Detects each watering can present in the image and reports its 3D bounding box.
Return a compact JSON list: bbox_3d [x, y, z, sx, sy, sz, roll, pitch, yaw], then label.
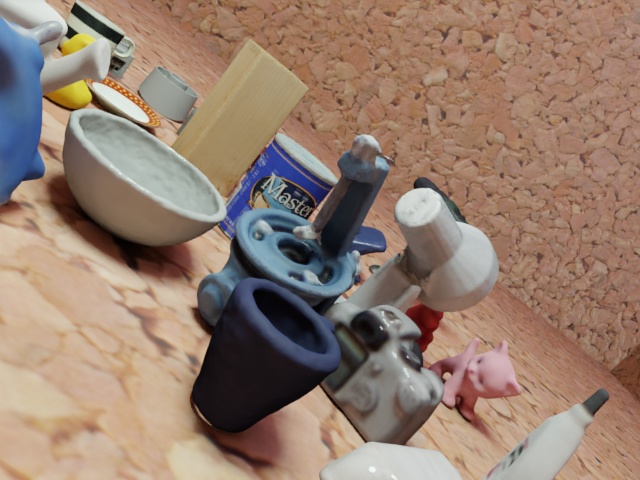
[{"bbox_3d":[-0.280,-0.206,0.527,0.173,0.194,0.100,30,16,-38],"label":"watering can"}]

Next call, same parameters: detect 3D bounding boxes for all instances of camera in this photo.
[{"bbox_3d":[0.074,0.130,0.598,0.142,0.100,0.137,47,15,30],"label":"camera"}]

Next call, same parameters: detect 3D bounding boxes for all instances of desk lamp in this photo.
[{"bbox_3d":[0.104,0.044,0.717,0.204,0.213,0.117,26,18,-46],"label":"desk lamp"}]

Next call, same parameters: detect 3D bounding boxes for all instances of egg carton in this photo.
[{"bbox_3d":[0.064,0.201,0.401,0.151,0.069,0.107,26,18,-45],"label":"egg carton"}]

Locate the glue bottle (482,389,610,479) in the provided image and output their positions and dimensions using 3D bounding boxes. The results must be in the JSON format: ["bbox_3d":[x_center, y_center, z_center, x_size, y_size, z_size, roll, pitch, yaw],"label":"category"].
[{"bbox_3d":[0.234,0.216,0.592,0.037,0.173,0.078,42,13,11],"label":"glue bottle"}]

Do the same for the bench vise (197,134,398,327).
[{"bbox_3d":[-0.004,-0.006,0.569,0.121,0.219,0.208,41,13,7],"label":"bench vise"}]

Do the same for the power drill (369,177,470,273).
[{"bbox_3d":[0.197,0.010,1.107,0.076,0.208,0.229,26,19,-47],"label":"power drill"}]

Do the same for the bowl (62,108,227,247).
[{"bbox_3d":[-0.176,-0.046,0.546,0.168,0.074,0.167,38,13,-10],"label":"bowl"}]

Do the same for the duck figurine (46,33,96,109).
[{"bbox_3d":[-0.313,-0.221,0.728,0.078,0.086,0.104,34,14,-23],"label":"duck figurine"}]

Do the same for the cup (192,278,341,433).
[{"bbox_3d":[-0.041,0.090,0.421,0.091,0.095,0.118,45,14,23],"label":"cup"}]

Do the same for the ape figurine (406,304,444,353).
[{"bbox_3d":[0.142,0.124,0.831,0.078,0.092,0.076,33,14,-26],"label":"ape figurine"}]

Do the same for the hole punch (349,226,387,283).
[{"bbox_3d":[0.051,0.004,0.981,0.101,0.091,0.108,36,13,-15],"label":"hole punch"}]

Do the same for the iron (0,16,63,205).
[{"bbox_3d":[-0.258,-0.095,0.329,0.118,0.141,0.259,41,13,5],"label":"iron"}]

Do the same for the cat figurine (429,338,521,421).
[{"bbox_3d":[0.221,0.183,0.794,0.067,0.117,0.127,36,13,-14],"label":"cat figurine"}]
